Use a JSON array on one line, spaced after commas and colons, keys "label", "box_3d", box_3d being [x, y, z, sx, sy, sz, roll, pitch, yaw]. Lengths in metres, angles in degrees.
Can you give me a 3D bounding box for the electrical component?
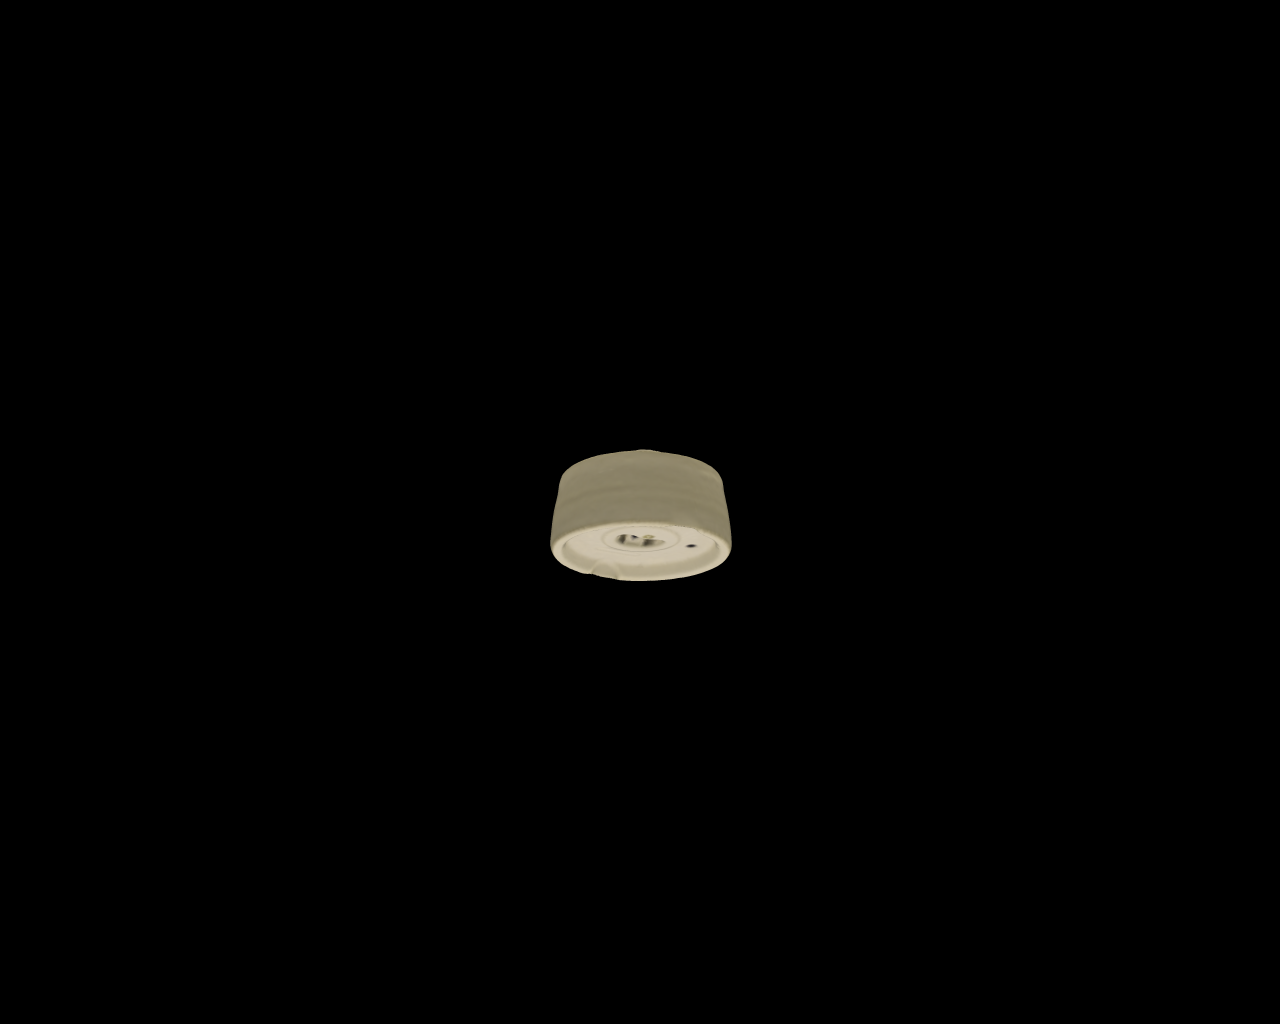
[{"label": "electrical component", "box_3d": [0.001, -0.003, 0.650, 0.108, 0.060, 0.108, 0, -21, 0]}]
